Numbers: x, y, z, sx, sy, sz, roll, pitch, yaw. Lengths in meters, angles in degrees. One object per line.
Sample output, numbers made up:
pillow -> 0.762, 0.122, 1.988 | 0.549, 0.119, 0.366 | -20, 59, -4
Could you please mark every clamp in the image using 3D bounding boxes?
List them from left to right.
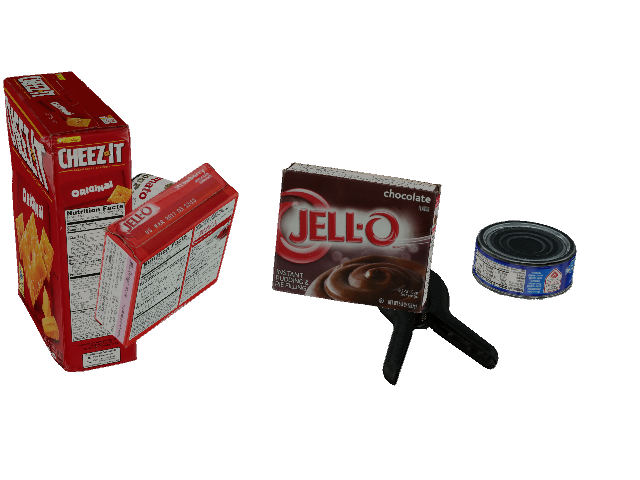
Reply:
clamp -> 0.114, 0.079, 1.119 | 0.120, 0.171, 0.039 | 3, -44, -11

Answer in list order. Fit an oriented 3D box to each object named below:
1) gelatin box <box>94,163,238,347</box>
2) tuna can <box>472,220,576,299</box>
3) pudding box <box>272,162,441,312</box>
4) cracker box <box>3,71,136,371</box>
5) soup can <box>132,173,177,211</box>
gelatin box -> -0.086, 0.008, 0.584 | 0.073, 0.030, 0.089 | -38, -20, -34
tuna can -> 0.173, 0.015, 0.909 | 0.086, 0.034, 0.086 | 1, 26, -1
pudding box -> 0.025, -0.003, 0.763 | 0.113, 0.090, 0.039 | 8, 17, 8
cracker box -> -0.217, -0.019, 0.915 | 0.072, 0.214, 0.164 | -10, 28, -26
soup can -> -0.165, -0.032, 1.204 | 0.102, 0.068, 0.068 | 17, 6, 21
